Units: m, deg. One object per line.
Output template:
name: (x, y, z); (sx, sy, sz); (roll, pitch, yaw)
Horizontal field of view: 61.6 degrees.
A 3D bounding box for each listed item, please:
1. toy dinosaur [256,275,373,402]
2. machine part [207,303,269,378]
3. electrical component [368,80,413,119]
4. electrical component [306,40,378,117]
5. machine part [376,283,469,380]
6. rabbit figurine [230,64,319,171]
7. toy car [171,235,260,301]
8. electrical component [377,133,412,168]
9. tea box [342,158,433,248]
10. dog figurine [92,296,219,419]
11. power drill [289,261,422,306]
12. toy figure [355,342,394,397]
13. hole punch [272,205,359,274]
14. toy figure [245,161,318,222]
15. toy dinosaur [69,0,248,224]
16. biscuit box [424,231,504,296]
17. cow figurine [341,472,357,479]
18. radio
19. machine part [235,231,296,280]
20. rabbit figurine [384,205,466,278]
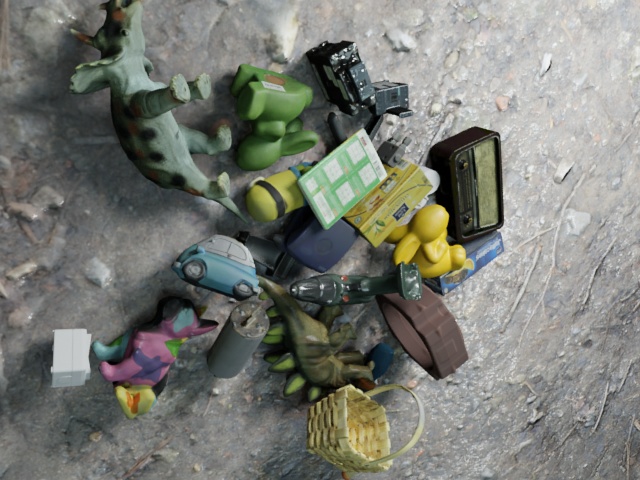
toy dinosaur: (-0.022, 0.221, 1.129); (0.198, 0.105, 0.470); (-29, 116, -7)
machine part: (-0.158, 0.194, 1.024); (0.079, 0.079, 0.243); (5, 139, -27)
electrical component: (0.124, -0.257, 0.981); (0.075, 0.119, 0.047); (-16, 118, -16)
electrical component: (0.042, -0.279, 0.925); (0.058, 0.134, 0.114); (-34, 123, -7)
machine part: (0.221, 0.186, 1.166); (0.087, 0.202, 0.200); (-34, 121, -13)
rabbit figurine: (-0.090, -0.198, 0.931); (0.159, 0.121, 0.170); (-1, 130, -32)
toy car: (-0.176, 0.043, 0.960); (0.162, 0.109, 0.103); (18, 78, -4)
electrical component: (0.138, -0.168, 1.057); (0.021, 0.063, 0.094); (36, 95, -33)
tea box: (0.128, -0.080, 1.068); (0.169, 0.098, 0.068); (-46, 128, 1)
dog figurine: (-0.290, 0.205, 0.995); (0.219, 0.109, 0.191); (-26, 119, -16)
power drill: (0.082, 0.094, 1.050); (0.232, 0.207, 0.086); (11, 67, -57)
toy figure: (0.122, 0.314, 1.260); (0.064, 0.058, 0.154); (20, 107, -24)
hole punch: (-0.002, -0.003, 1.030); (0.142, 0.092, 0.116); (36, 76, -36)
toy figure: (-0.051, -0.093, 0.987); (0.180, 0.089, 0.082); (-19, 110, -15)
toy dinosaur: (-0.252, -0.164, 0.848); (0.192, 0.131, 0.404); (1, 131, 16)
biscuit box: (0.328, 0.043, 1.221); (0.203, 0.063, 0.059); (-32, 125, -19)
cow figurine: (0.075, 0.475, 1.291); (0.127, 0.086, 0.194); (-26, 118, -6)
radio: (0.320, -0.115, 1.158); (0.131, 0.073, 0.229); (-22, 118, -16)
machine part: (-0.104, 0.026, 1.044); (0.138, 0.039, 0.084); (31, 100, -33)
rabbit figurine: (0.214, -0.006, 1.117); (0.162, 0.122, 0.173); (-12, 144, -5)
